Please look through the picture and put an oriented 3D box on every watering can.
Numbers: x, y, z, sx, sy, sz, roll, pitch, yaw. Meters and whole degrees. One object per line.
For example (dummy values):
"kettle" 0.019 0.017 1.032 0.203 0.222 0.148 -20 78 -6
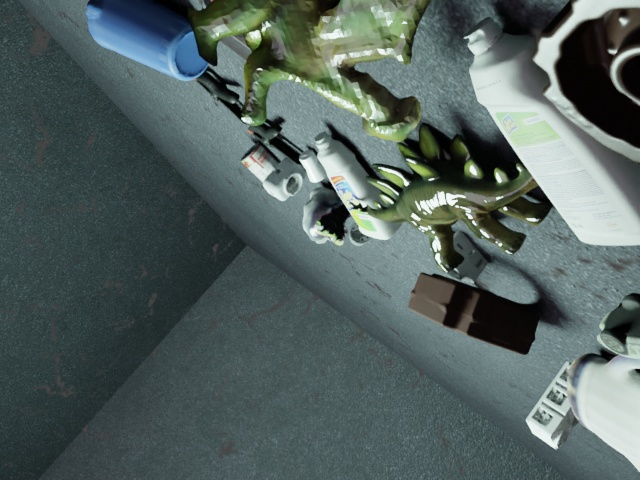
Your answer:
"watering can" 0.526 0.326 0.845 0.226 0.104 0.343 25 134 66

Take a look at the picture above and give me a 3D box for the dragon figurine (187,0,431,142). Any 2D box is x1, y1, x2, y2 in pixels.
"dragon figurine" -0.011 -0.239 0.475 0.242 0.125 0.402 -2 138 30

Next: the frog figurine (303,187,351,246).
"frog figurine" 0.004 -0.063 1.246 0.161 0.123 0.135 -144 43 -63
